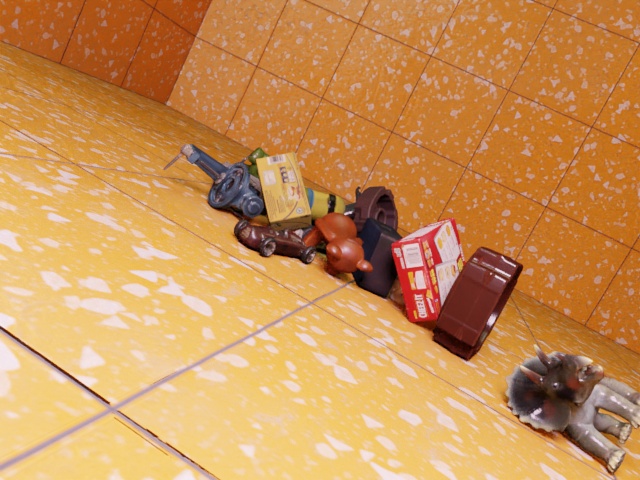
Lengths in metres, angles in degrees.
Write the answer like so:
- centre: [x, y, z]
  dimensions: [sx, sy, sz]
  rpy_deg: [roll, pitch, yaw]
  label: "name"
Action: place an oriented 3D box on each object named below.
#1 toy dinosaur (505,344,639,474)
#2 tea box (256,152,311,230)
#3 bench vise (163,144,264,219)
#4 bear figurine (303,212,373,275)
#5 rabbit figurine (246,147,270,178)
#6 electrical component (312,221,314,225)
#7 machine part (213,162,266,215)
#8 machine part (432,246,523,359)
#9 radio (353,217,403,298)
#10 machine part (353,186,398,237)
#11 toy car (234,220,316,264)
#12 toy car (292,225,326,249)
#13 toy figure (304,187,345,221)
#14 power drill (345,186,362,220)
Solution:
- centre: [0.423, 0.257, 0.885]
  dimensions: [0.192, 0.131, 0.404]
  rpy_deg: [33, 4, 30]
  label: "toy dinosaur"
- centre: [-0.084, -0.108, 1.232]
  dimensions: [0.098, 0.169, 0.068]
  rpy_deg: [-10, -23, -5]
  label: "tea box"
- centre: [-0.223, -0.144, 1.213]
  dimensions: [0.240, 0.129, 0.224]
  rpy_deg: [39, 14, -38]
  label: "bench vise"
- centre: [0.037, 0.027, 1.147]
  dimensions: [0.120, 0.132, 0.196]
  rpy_deg: [23, 28, -18]
  label: "bear figurine"
- centre: [-0.170, -0.154, 1.554]
  dimensions: [0.159, 0.121, 0.170]
  rpy_deg: [38, 34, -22]
  label: "rabbit figurine"
- centre: [-0.058, -0.058, 1.391]
  dimensions: [0.119, 0.074, 0.048]
  rpy_deg: [18, 12, -25]
  label: "electrical component"
- centre: [-0.197, -0.138, 1.431]
  dimensions: [0.243, 0.079, 0.079]
  rpy_deg: [30, 9, 15]
  label: "machine part"
- centre: [0.302, 0.116, 1.028]
  dimensions: [0.087, 0.201, 0.201]
  rpy_deg: [29, 9, 22]
  label: "machine part"
- centre: [0.129, 0.032, 1.229]
  dimensions: [0.073, 0.131, 0.230]
  rpy_deg: [23, 9, -8]
  label: "radio"
- centre: [0.146, -0.053, 1.410]
  dimensions: [0.056, 0.179, 0.179]
  rpy_deg: [4, -4, 31]
  label: "machine part"
- centre: [-0.082, 0.002, 1.062]
  dimensions: [0.089, 0.053, 0.202]
  rpy_deg: [30, 10, 34]
  label: "toy car"
- centre: [-0.003, -0.004, 1.309]
  dimensions: [0.201, 0.056, 0.074]
  rpy_deg: [18, 19, -39]
  label: "toy car"
- centre: [-0.023, -0.087, 1.323]
  dimensions: [0.180, 0.082, 0.089]
  rpy_deg: [18, -7, -26]
  label: "toy figure"
- centre: [0.033, -0.083, 1.505]
  dimensions: [0.207, 0.085, 0.232]
  rpy_deg: [-15, 33, -16]
  label: "power drill"
